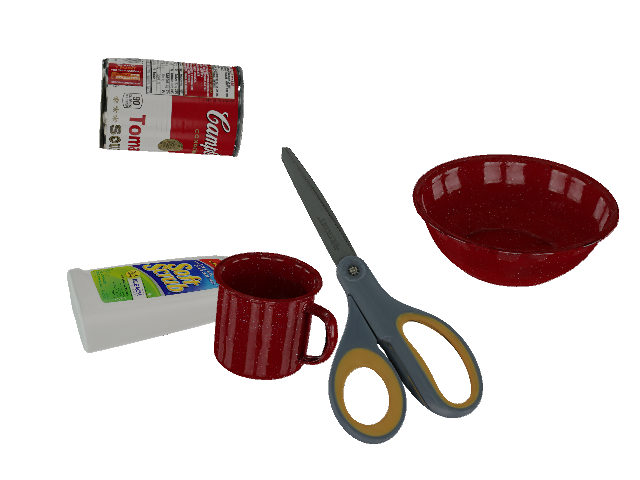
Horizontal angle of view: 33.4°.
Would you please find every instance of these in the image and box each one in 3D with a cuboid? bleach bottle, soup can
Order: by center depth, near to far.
[{"bbox_3d":[-0.111,-0.099,0.792,0.102,0.068,0.068,2,0,-12],"label":"soup can"},{"bbox_3d":[-0.149,0.055,1.198,0.250,0.068,0.103,-12,36,-16],"label":"bleach bottle"}]

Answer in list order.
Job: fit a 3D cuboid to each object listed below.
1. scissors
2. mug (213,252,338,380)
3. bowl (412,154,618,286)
[{"bbox_3d":[0.010,0.037,0.636,0.096,0.202,0.016,-39,-19,-16],"label":"scissors"},{"bbox_3d":[-0.038,0.069,0.913,0.117,0.081,0.093,17,26,21],"label":"mug"},{"bbox_3d":[0.152,-0.010,0.854,0.162,0.055,0.162,1,31,-1],"label":"bowl"}]
